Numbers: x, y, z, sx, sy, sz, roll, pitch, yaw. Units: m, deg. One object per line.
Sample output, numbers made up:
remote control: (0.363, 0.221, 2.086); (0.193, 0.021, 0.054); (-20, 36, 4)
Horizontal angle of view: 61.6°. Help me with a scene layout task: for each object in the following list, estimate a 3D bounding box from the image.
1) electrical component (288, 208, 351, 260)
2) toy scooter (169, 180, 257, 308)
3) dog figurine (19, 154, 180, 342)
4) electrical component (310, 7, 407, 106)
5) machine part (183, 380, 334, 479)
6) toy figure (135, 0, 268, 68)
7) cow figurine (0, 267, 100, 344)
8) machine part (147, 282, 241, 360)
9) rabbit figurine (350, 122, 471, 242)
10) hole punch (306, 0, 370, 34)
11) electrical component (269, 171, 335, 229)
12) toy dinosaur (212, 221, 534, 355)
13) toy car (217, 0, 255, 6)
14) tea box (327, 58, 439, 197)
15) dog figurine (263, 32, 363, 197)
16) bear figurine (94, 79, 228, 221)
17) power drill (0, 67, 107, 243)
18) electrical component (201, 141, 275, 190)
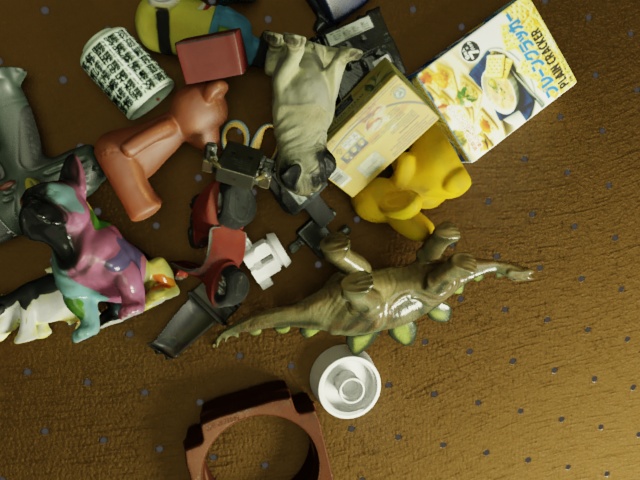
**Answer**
electrical component: (-0.002, -0.002, 0.824); (0.094, 0.021, 0.063); (-42, 102, -5)
toy scooter: (-0.157, 0.004, 0.758); (0.075, 0.135, 0.183); (12, 75, -50)
dog figurine: (-0.289, 0.004, 0.694); (0.108, 0.191, 0.219); (-22, 93, 15)
electrical component: (0.058, -0.253, 0.791); (0.115, 0.058, 0.134); (-25, 100, -5)
machine part: (-0.091, 0.328, 0.811); (0.201, 0.087, 0.200); (-14, 98, -7)
toy figure: (-0.159, -0.281, 0.735); (0.180, 0.082, 0.089); (17, 96, -16)
cow figurine: (-0.393, 0.089, 0.735); (0.167, 0.068, 0.098); (-10, 93, -13)
machine part: (-0.188, 0.121, 0.795); (0.139, 0.039, 0.084); (-42, 107, -5)
rabbit figurine: (0.129, -0.071, 0.790); (0.173, 0.162, 0.121); (-23, 136, 14)
hole punch: (0.029, -0.380, 0.757); (0.142, 0.092, 0.115); (-43, 106, -8)
electrical component: (-0.028, -0.073, 0.794); (0.075, 0.048, 0.119); (-46, 113, -6)
toy dinosaur: (0.061, 0.086, 0.761); (0.472, 0.105, 0.198); (-7, 138, 4)
toy car: (-0.154, -0.369, 0.710); (0.103, 0.161, 0.109); (5, 106, 32)
tea box: (0.068, -0.154, 0.755); (0.169, 0.068, 0.098); (-41, 123, 21)
dog figurine: (-0.031, -0.167, 0.714); (0.121, 0.172, 0.190); (9, 108, -10)
bear figurine: (-0.194, -0.127, 0.729); (0.196, 0.120, 0.131); (-29, 104, -12)
power drill: (-0.420, -0.107, 0.704); (0.232, 0.086, 0.207); (-24, 96, -9)
electrical component: (-0.104, -0.101, 0.714); (0.102, 0.045, 0.078); (20, 48, -1)
